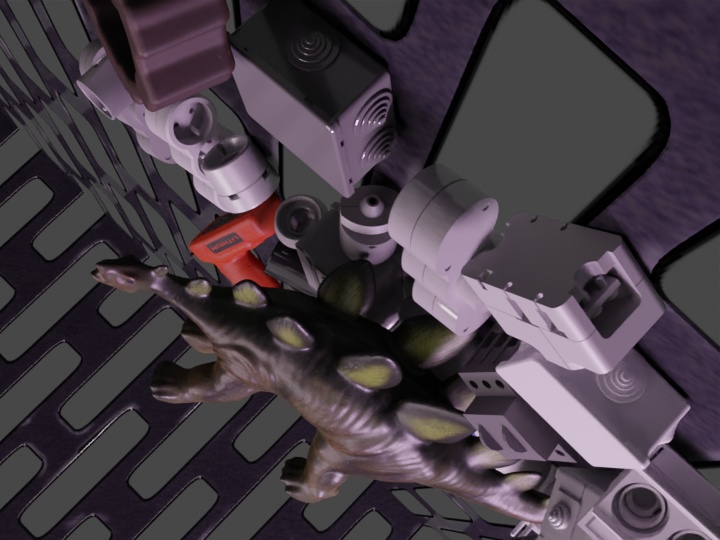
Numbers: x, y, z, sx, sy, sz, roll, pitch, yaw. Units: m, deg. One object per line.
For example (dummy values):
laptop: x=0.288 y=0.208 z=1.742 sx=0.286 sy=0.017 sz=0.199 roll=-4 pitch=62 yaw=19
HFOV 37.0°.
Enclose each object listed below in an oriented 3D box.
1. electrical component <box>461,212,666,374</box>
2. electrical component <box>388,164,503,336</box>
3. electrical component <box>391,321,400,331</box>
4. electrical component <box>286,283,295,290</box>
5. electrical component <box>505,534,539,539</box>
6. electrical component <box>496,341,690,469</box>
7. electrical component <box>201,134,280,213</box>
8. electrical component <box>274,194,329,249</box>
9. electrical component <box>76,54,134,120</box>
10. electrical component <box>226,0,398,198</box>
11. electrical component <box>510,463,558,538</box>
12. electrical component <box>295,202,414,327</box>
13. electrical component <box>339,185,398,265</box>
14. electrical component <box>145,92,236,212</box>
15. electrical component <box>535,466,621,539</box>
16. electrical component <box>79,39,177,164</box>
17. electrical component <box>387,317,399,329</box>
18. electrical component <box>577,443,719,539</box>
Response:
electrical component: x=0.104 y=0.012 z=0.549 sx=0.055 sy=0.050 sz=0.089 roll=51 pitch=167 yaw=-26
electrical component: x=0.067 y=0.000 z=0.632 sx=0.074 sy=0.052 sz=0.138 roll=39 pitch=167 yaw=26
electrical component: x=0.041 y=0.070 z=0.946 sx=0.043 sy=0.062 sz=0.043 roll=43 pitch=168 yaw=11
electrical component: x=-0.046 y=0.014 z=1.099 sx=0.081 sy=0.043 sz=0.043 roll=45 pitch=169 yaw=-4
electrical component: x=0.193 y=0.273 z=0.877 sx=0.186 sy=0.060 sz=0.105 roll=-17 pitch=76 yaw=53
electrical component: x=0.137 y=0.070 z=0.640 sx=0.100 sy=0.048 sz=0.099 roll=45 pitch=169 yaw=1
electrical component: x=-0.105 y=-0.085 z=0.936 sx=0.055 sy=0.055 sz=0.047 roll=29 pitch=157 yaw=54
electrical component: x=-0.046 y=-0.036 z=0.921 sx=0.066 sy=0.048 sz=0.055 roll=40 pitch=175 yaw=20
electrical component: x=-0.198 y=-0.168 z=0.909 sx=0.044 sy=0.077 sz=0.079 roll=48 pitch=168 yaw=-17
electrical component: x=-0.025 y=-0.100 z=0.610 sx=0.100 sy=0.048 sz=0.099 roll=41 pitch=168 yaw=18
electrical component: x=0.170 y=0.223 z=1.005 sx=0.052 sy=0.073 sz=0.138 roll=46 pitch=169 yaw=-8
electrical component: x=0.000 y=0.000 z=0.855 sx=0.078 sy=0.057 sz=0.113 roll=41 pitch=168 yaw=17
electrical component: x=0.008 y=-0.035 z=0.742 sx=0.043 sy=0.043 sz=0.081 roll=43 pitch=168 yaw=9
electrical component: x=-0.150 y=-0.117 z=0.982 sx=0.074 sy=0.052 sz=0.138 roll=35 pitch=165 yaw=41
electrical component: x=0.176 y=0.182 z=0.768 sx=0.096 sy=0.061 sz=0.061 roll=11 pitch=-171 yaw=-32
electrical component: x=-0.203 y=-0.158 z=1.023 sx=0.074 sy=0.052 sz=0.138 roll=29 pitch=161 yaw=54
electrical component: x=0.005 y=0.021 z=0.933 sx=0.078 sy=0.040 sz=0.040 roll=38 pitch=170 yaw=-13
electrical component: x=0.213 y=0.173 z=0.686 sx=0.121 sy=0.078 sz=0.063 roll=42 pitch=-162 yaw=12
